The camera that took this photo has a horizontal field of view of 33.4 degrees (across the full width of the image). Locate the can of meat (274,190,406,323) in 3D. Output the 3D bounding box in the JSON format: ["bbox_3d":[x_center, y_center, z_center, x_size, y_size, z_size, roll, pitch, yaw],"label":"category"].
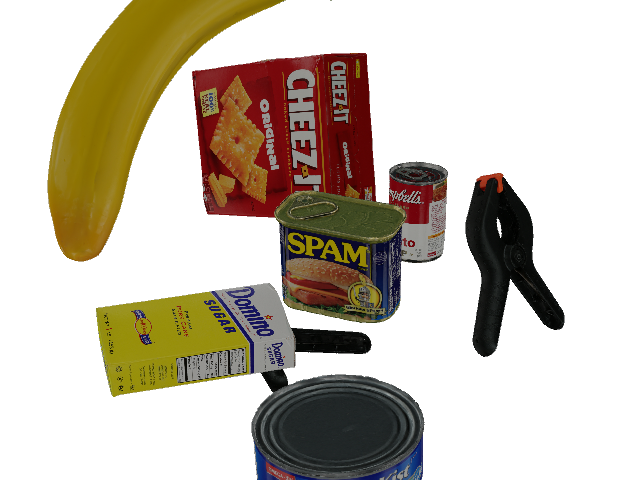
[{"bbox_3d":[0.016,0.014,0.859,0.102,0.084,0.057,11,32,20],"label":"can of meat"}]

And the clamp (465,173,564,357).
[{"bbox_3d":[0.171,0.025,1.017,0.039,0.171,0.120,-14,8,46],"label":"clamp"}]

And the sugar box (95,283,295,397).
[{"bbox_3d":[-0.119,0.091,1.015,0.176,0.048,0.093,-10,36,-13],"label":"sugar box"}]

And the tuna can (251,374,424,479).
[{"bbox_3d":[0.009,0.104,0.534,0.086,0.034,0.086,-2,25,1],"label":"tuna can"}]

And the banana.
[{"bbox_3d":[-0.072,-0.079,0.492,0.070,0.197,0.037,30,-25,18],"label":"banana"}]

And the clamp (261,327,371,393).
[{"bbox_3d":[-0.068,0.122,1.246,0.210,0.036,0.164,13,22,29],"label":"clamp"}]

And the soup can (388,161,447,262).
[{"bbox_3d":[0.113,-0.033,1.250,0.068,0.102,0.068,0,25,0],"label":"soup can"}]

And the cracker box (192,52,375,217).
[{"bbox_3d":[-0.043,-0.107,1.124,0.071,0.164,0.214,-11,10,-41],"label":"cracker box"}]
